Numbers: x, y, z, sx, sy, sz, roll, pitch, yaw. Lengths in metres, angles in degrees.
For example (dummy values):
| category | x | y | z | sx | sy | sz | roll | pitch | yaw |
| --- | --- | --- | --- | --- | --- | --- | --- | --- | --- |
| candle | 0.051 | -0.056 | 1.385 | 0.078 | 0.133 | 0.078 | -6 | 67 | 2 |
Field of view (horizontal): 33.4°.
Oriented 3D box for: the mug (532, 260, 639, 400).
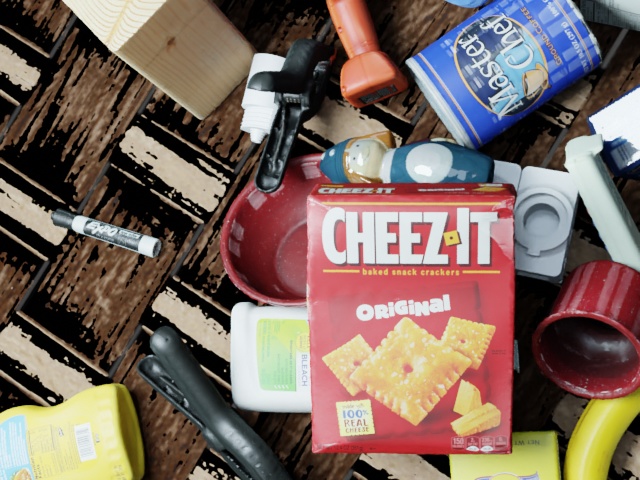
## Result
| category | x | y | z | sx | sy | sz | roll | pitch | yaw |
| --- | --- | --- | --- | --- | --- | --- | --- | --- | --- |
| mug | 0.225 | 0.077 | 0.888 | 0.093 | 0.081 | 0.117 | 39 | 136 | -3 |

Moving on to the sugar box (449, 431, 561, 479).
| category | x | y | z | sx | sy | sz | roll | pitch | yaw |
| --- | --- | --- | --- | --- | --- | --- | --- | --- | --- |
| sugar box | 0.161 | 0.252 | 0.901 | 0.093 | 0.048 | 0.176 | -6 | 78 | 14 |

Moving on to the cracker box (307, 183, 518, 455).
| category | x | y | z | sx | sy | sz | roll | pitch | yaw |
| --- | --- | --- | --- | --- | --- | --- | --- | --- | --- |
| cracker box | 0.074 | 0.064 | 0.858 | 0.164 | 0.072 | 0.214 | 0 | 102 | 7 |

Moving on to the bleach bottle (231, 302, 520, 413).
| category | x | y | z | sx | sy | sz | roll | pitch | yaw |
| --- | --- | --- | --- | --- | --- | --- | --- | --- | --- |
| bleach bottle | 0.049 | 0.101 | 0.949 | 0.251 | 0.068 | 0.102 | -4 | 77 | 11 |

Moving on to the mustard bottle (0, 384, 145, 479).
| category | x | y | z | sx | sy | sz | roll | pitch | yaw |
| --- | --- | --- | --- | --- | --- | --- | --- | --- | --- |
| mustard bottle | -0.267 | 0.203 | 1.016 | 0.192 | 0.058 | 0.096 | -15 | 82 | 12 |

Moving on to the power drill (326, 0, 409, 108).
| category | x | y | z | sx | sy | sz | roll | pitch | yaw |
| --- | --- | --- | --- | --- | --- | --- | --- | --- | --- |
| power drill | 0.019 | -0.219 | 0.958 | 0.057 | 0.184 | 0.187 | -19 | 86 | 12 |

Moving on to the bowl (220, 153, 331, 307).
| category | x | y | z | sx | sy | sz | roll | pitch | yaw |
| --- | --- | --- | --- | --- | --- | --- | --- | --- | --- |
| bowl | -0.006 | 0.001 | 0.968 | 0.162 | 0.055 | 0.162 | -9 | 57 | 14 |

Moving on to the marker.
| category | x | y | z | sx | sy | sz | roll | pitch | yaw |
| --- | --- | --- | --- | --- | --- | --- | --- | --- | --- |
| marker | -0.215 | -0.008 | 1.059 | 0.121 | 0.020 | 0.020 | 17 | 85 | 17 |

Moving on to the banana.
| category | x | y | z | sx | sy | sz | roll | pitch | yaw |
| --- | --- | --- | --- | --- | --- | --- | --- | --- | --- |
| banana | 0.255 | 0.156 | 0.900 | 0.069 | 0.037 | 0.198 | 26 | 89 | -1 |

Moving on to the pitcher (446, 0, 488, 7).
| category | x | y | z | sx | sy | sz | roll | pitch | yaw |
| --- | --- | --- | --- | --- | --- | --- | --- | --- | --- |
| pitcher | 0.166 | -0.331 | 0.938 | 0.145 | 0.149 | 0.242 | 43 | 82 | -19 |

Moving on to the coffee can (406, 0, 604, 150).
| category | x | y | z | sx | sy | sz | roll | pitch | yaw |
| --- | --- | --- | --- | --- | --- | --- | --- | --- | --- |
| coffee can | 0.161 | -0.155 | 0.940 | 0.140 | 0.102 | 0.103 | -35 | 74 | 7 |

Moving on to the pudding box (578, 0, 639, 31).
| category | x | y | z | sx | sy | sz | roll | pitch | yaw |
| --- | --- | --- | --- | --- | --- | --- | --- | --- | --- |
| pudding box | 0.281 | -0.211 | 0.925 | 0.114 | 0.090 | 0.039 | 18 | 87 | 16 |

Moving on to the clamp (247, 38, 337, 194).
| category | x | y | z | sx | sy | sz | roll | pitch | yaw |
| --- | --- | --- | --- | --- | --- | --- | --- | --- | --- |
| clamp | -0.025 | -0.123 | 0.981 | 0.039 | 0.171 | 0.120 | 19 | 125 | 15 |

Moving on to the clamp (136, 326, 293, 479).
| category | x | y | z | sx | sy | sz | roll | pitch | yaw |
| --- | --- | --- | --- | --- | --- | --- | --- | --- | --- |
| clamp | -0.091 | 0.167 | 0.959 | 0.036 | 0.165 | 0.210 | -42 | 95 | -19 |

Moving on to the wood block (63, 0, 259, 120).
| category | x | y | z | sx | sy | sz | roll | pitch | yaw |
| --- | --- | --- | --- | --- | --- | --- | --- | --- | --- |
| wood block | -0.139 | -0.195 | 0.974 | 0.091 | 0.206 | 0.090 | -45 | 73 | 3 |
